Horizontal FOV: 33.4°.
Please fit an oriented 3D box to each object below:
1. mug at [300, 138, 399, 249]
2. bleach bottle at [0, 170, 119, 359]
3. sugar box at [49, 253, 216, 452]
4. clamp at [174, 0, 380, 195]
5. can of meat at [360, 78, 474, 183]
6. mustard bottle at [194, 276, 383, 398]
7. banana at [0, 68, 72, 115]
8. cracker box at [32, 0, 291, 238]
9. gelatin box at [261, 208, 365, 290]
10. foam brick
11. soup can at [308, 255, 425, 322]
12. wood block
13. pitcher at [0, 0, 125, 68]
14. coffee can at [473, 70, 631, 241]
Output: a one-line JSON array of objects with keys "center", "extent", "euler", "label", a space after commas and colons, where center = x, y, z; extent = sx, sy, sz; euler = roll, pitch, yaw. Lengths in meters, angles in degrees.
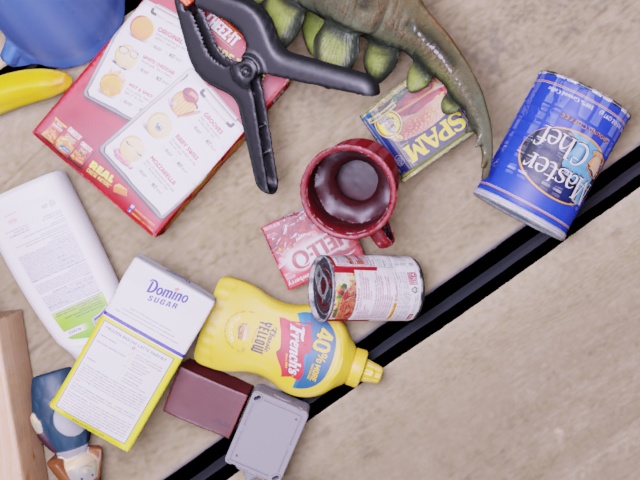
[{"center": [0.040, -0.045, 1.049], "extent": [0.093, 0.081, 0.117], "euler": [-32, 97, 17], "label": "mug"}, {"center": [-0.258, 0.060, 1.108], "extent": [0.102, 0.068, 0.251], "euler": [-23, 95, 3], "label": "bleach bottle"}, {"center": [-0.185, 0.111, 1.064], "extent": [0.093, 0.048, 0.176], "euler": [31, 92, -5], "label": "sugar box"}, {"center": [-0.066, -0.155, 1.021], "extent": [0.210, 0.036, 0.165], "euler": [42, 118, 2], "label": "clamp"}, {"center": [0.103, -0.121, 1.094], "extent": [0.102, 0.057, 0.084], "euler": [-35, 90, 2], "label": "can of meat"}, {"center": [-0.027, 0.111, 1.108], "extent": [0.191, 0.058, 0.096], "euler": [19, 88, -1], "label": "mustard bottle"}, {"center": [-0.344, -0.135, 1.096], "extent": [0.198, 0.070, 0.037], "euler": [-25, 134, 3], "label": "banana"}, {"center": [-0.158, -0.135, 1.090], "extent": [0.164, 0.072, 0.214], "euler": [41, 92, -3], "label": "cracker box"}, {"center": [-0.007, 0.001, 1.115], "extent": [0.089, 0.030, 0.073], "euler": [-24, 93, 3], "label": "gelatin box"}, {"center": [-0.117, 0.165, 1.115], "extent": [0.078, 0.051, 0.053], "euler": [24, 95, 1], "label": "foam brick"}, {"center": [0.047, 0.049, 1.083], "extent": [0.102, 0.069, 0.068], "euler": [1, 93, -22], "label": "soup can"}, {"center": [-0.346, 0.183, 1.101], "extent": [0.091, 0.090, 0.206], "euler": [-8, 94, 1], "label": "wood block"}, {"center": [-0.262, -0.262, 0.999], "extent": [0.145, 0.243, 0.149], "euler": [-4, 85, -1], "label": "pitcher"}, {"center": [0.232, -0.084, 1.071], "extent": [0.103, 0.103, 0.140], "euler": [28, 93, -1], "label": "coffee can"}]
